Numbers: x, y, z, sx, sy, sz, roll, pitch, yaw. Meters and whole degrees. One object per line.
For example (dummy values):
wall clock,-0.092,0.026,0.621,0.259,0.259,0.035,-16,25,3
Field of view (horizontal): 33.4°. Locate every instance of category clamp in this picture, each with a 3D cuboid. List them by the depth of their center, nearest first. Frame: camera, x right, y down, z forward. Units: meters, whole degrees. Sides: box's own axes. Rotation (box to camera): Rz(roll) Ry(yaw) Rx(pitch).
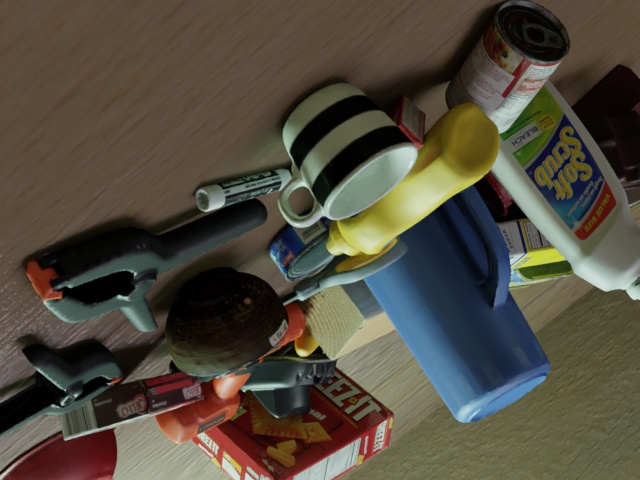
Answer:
clamp,-0.137,0.019,0.821,0.165,0.036,0.209,-42,162,17
clamp,-0.236,0.132,0.926,0.120,0.039,0.171,-39,163,13

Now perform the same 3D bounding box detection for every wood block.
wood block,0.078,0.049,1.237,0.205,0.090,0.091,-21,156,-40

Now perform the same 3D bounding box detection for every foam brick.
foam brick,0.351,-0.162,1.273,0.078,0.053,0.051,-44,161,24

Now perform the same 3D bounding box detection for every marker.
marker,-0.050,-0.044,0.856,0.120,0.020,0.020,-19,156,-46

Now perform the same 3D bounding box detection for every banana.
banana,0.033,0.081,1.273,0.197,0.070,0.037,-20,137,-38

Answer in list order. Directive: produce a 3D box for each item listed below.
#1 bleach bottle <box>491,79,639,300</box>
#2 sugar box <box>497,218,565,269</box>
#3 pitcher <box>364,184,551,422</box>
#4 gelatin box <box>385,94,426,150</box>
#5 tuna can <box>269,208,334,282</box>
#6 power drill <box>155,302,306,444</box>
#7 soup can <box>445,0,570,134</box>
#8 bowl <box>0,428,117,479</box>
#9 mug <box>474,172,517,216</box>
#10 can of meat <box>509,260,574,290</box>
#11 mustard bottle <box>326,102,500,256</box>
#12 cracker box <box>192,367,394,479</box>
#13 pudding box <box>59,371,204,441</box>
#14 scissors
bleach bottle,0.236,-0.051,0.999,0.102,0.251,0.068,-34,163,-8
sugar box,0.237,0.003,1.174,0.176,0.048,0.093,-11,169,-23
pitcher,0.130,0.051,1.072,0.145,0.243,0.149,-32,161,3
gelatin box,0.052,-0.078,0.887,0.073,0.030,0.089,-43,-167,21
tuna can,-0.007,0.001,1.036,0.086,0.034,0.086,-33,163,-12
power drill,-0.116,0.152,1.184,0.184,0.057,0.188,-20,157,-43
soup can,0.158,-0.145,0.910,0.068,0.068,0.102,-25,160,-34
bowl,-0.279,0.262,1.163,0.162,0.055,0.162,-33,163,-11
mug,0.197,-0.078,1.094,0.081,0.117,0.093,-40,152,-5
can of meat,0.243,0.027,1.278,0.101,0.057,0.084,-6,173,-32
mustard bottle,0.069,-0.038,0.930,0.192,0.058,0.096,-39,-168,41
cracker box,-0.034,0.245,1.399,0.213,0.164,0.072,-23,135,-38
pudding box,-0.185,0.159,1.042,0.114,0.039,0.089,-18,172,28
scissors,-0.004,0.035,1.024,0.202,0.016,0.096,-24,-161,24
